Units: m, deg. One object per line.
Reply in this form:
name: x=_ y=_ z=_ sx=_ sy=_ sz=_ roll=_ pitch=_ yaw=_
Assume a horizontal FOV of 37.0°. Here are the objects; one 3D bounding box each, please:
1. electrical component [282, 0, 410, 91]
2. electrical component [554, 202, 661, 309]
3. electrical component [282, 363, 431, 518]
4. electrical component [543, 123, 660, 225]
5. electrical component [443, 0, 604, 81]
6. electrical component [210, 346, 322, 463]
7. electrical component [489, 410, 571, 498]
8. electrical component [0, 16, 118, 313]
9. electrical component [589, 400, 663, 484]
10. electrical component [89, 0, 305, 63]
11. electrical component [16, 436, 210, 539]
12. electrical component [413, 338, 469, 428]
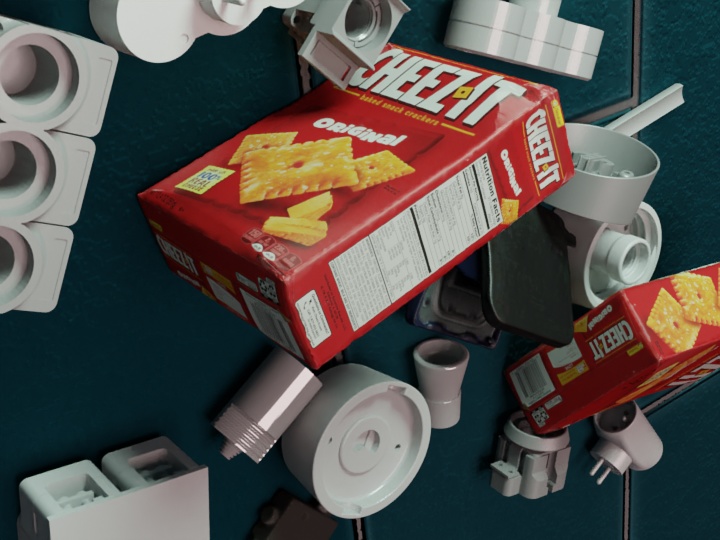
electrical component: x=-0.011 y=-0.160 z=0.676 sx=0.042 sy=0.064 sz=0.081 roll=34 pitch=85 yaw=-42
electrical component: x=0.212 y=-0.016 z=0.919 sx=0.108 sy=0.060 sz=0.108 roll=-16 pitch=118 yaw=-34
electrical component: x=-0.008 y=0.121 z=0.797 sx=0.108 sy=0.060 sz=0.108 roll=-16 pitch=117 yaw=-34
electrical component: x=0.180 y=-0.076 z=0.846 sx=0.099 sy=0.099 sz=0.064 roll=2 pitch=113 yaw=-40
electrical component: x=0.125 y=-0.186 z=0.784 sx=0.138 sy=0.052 sz=0.073 roll=3 pitch=106 yaw=-40
electrical component: x=-0.068 y=0.098 z=0.750 sx=0.081 sy=0.043 sz=0.043 roll=-50 pitch=131 yaw=-12
electrical component: x=0.152 y=0.159 z=0.946 sx=0.078 sy=0.058 sz=0.057 roll=-10 pitch=117 yaw=-36
electrical component: x=-0.195 y=-0.058 z=0.570 sx=0.089 sy=0.062 sz=0.150 roll=8 pitch=102 yaw=-41
electrical component: x=0.249 y=0.171 z=1.039 sx=0.079 sy=0.043 sz=0.077 roll=-50 pitch=131 yaw=-11
electrical component: x=-0.078 y=-0.160 z=0.615 sx=0.138 sy=0.074 sz=0.052 roll=-31 pitch=125 yaw=-26
electrical component: x=-0.160 y=0.213 z=0.711 sx=0.105 sy=0.060 sz=0.186 roll=-13 pitch=116 yaw=-35
electrical component: x=0.064 y=0.093 z=0.858 sx=0.044 sy=0.044 sz=0.065 roll=-20 pitch=124 yaw=-32
